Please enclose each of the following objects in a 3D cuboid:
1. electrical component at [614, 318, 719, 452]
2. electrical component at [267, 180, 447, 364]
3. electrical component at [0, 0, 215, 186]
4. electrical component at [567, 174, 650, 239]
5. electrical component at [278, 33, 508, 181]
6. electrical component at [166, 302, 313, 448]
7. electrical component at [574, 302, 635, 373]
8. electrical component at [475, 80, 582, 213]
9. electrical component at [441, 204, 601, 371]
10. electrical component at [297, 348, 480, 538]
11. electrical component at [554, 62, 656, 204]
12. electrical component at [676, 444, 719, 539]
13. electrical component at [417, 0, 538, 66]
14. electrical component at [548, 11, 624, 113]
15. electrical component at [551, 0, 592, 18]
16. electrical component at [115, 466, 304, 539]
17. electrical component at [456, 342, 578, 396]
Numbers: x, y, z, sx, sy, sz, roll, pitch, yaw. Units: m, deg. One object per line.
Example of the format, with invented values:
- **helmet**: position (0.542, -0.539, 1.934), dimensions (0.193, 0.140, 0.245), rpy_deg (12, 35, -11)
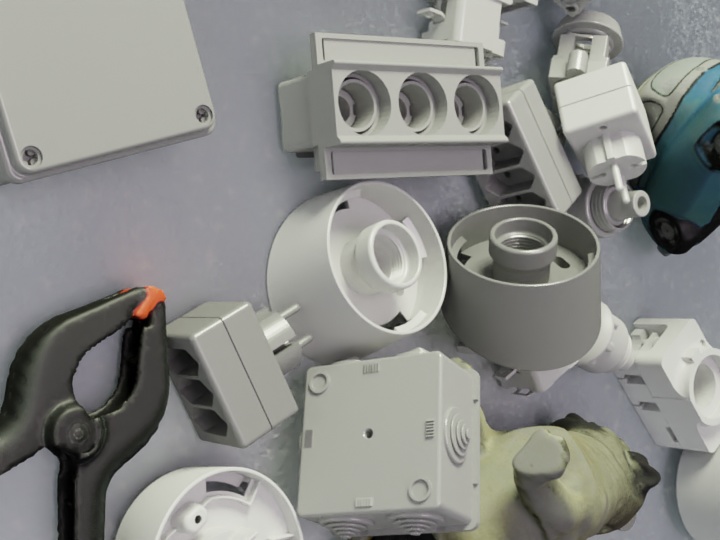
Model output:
- **electrical component**: position (0.231, 0.083, 0.776), dimensions (0.050, 0.056, 0.089), rpy_deg (-45, 114, -29)
- **electrical component**: position (0.000, 0.000, 0.619), dimensions (0.099, 0.064, 0.099), rpy_deg (15, 66, -37)
- **electrical component**: position (-0.137, -0.104, 0.511), dimensions (0.109, 0.056, 0.108), rpy_deg (-21, 100, -35)
- **electrical component**: position (0.167, -0.043, 0.729), dimensions (0.048, 0.062, 0.048), rpy_deg (1, 88, -37)
- **electrical component**: position (0.018, -0.091, 0.621), dimensions (0.121, 0.063, 0.078), rpy_deg (-6, 92, -36)
- **electrical component**: position (-0.057, 0.045, 0.570), dimensions (0.077, 0.047, 0.065), rpy_deg (-32, 107, -33)
- **electrical component**: position (0.165, 0.051, 0.737), dimensions (0.062, 0.048, 0.048), rpy_deg (30, 71, -39)
- **electrical component**: position (0.110, -0.082, 0.699), dimensions (0.076, 0.047, 0.083), rpy_deg (-45, 114, -44)
- **electrical component**: position (0.098, 0.006, 0.648), dimensions (0.099, 0.099, 0.064), rpy_deg (-29, 132, -34)
- **electrical component**: position (0.015, 0.094, 0.578), dimensions (0.048, 0.100, 0.099), rpy_deg (38, 48, -53)
- **electrical component**: position (0.161, -0.080, 0.690), dimensions (0.066, 0.047, 0.076), rpy_deg (40, 38, -57)
- **electrical component**: position (0.283, 0.161, 0.808), dimensions (0.108, 0.060, 0.108), rpy_deg (2, 87, -36)
- **electrical component**: position (0.067, -0.163, 0.674), dimensions (0.081, 0.042, 0.063), rpy_deg (10, 86, -35)
- **electrical component**: position (0.152, -0.140, 0.728), dimensions (0.066, 0.048, 0.055), rpy_deg (59, 40, -62)
- **electrical component**: position (0.143, -0.219, 0.703), dimensions (0.062, 0.096, 0.061), rpy_deg (38, 62, 7)
- **electrical component**: position (-0.074, 0.148, 0.543), dimensions (0.099, 0.064, 0.099), rpy_deg (2, 87, -36)
- **electrical component**: position (0.107, 0.043, 0.695), dimensions (0.081, 0.042, 0.063), rpy_deg (-35, 111, -32)
